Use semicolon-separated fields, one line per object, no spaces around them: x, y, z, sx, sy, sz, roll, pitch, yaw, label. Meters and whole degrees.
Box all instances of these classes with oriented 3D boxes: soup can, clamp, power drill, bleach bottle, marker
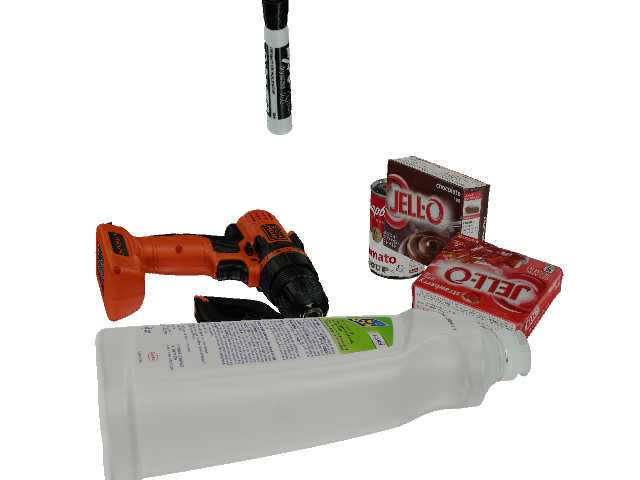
0.090;-0.014;1.234;0.068;0.102;0.068;1;24;0;soup can
-0.075;0.107;1.243;0.210;0.036;0.164;14;22;29;clamp
-0.099;0.030;0.946;0.187;0.057;0.184;-2;24;-20;power drill
0.001;0.080;0.611;0.250;0.068;0.102;-4;21;-11;bleach bottle
-0.031;-0.127;0.762;0.020;0.020;0.121;0;-44;0;marker

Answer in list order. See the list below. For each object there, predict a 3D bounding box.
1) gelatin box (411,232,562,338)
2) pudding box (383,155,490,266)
0.123;0.036;0.787;0.089;0.030;0.073;21;43;27;gelatin box
0.108;-0.024;1.017;0.039;0.090;0.114;-14;25;-35;pudding box
